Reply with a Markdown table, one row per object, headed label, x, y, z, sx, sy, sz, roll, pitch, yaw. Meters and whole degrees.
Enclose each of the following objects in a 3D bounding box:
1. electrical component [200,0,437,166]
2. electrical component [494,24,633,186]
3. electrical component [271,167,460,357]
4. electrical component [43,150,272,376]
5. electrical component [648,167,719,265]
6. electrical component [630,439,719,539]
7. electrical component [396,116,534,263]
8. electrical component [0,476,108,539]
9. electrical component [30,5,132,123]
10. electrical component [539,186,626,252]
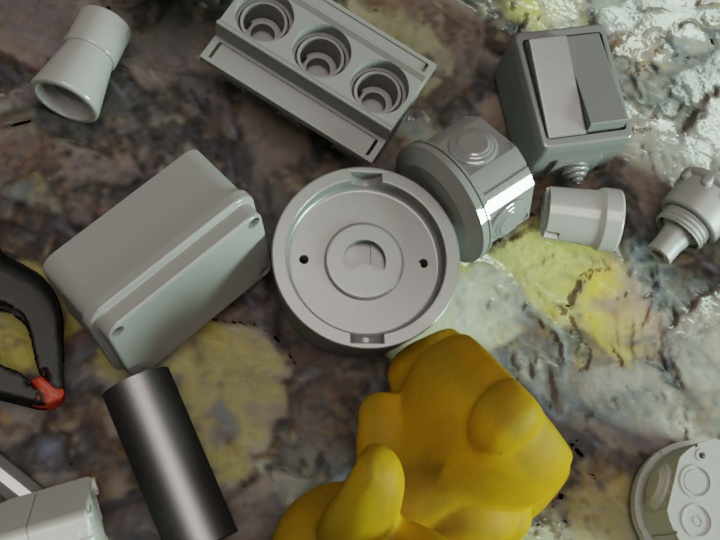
| label | x | y | z | sx | sy | sz | roll | pitch | yaw |
| --- | --- | --- | --- | --- | --- | --- | --- | --- | --- |
| electrical component | -0.026 | -0.123 | 0.668 | 0.121 | 0.063 | 0.078 | 32 | 72 | 2 |
| electrical component | 0.131 | -0.102 | 0.684 | 0.062 | 0.061 | 0.096 | -9 | 75 | -10 |
| electrical component | 0.000 | 0.000 | 0.637 | 0.108 | 0.060 | 0.108 | 2 | 74 | -7 |
| electrical component | -0.110 | -0.002 | 0.609 | 0.113 | 0.078 | 0.057 | -40 | 69 | -16 |
| electrical component | 0.209 | -0.031 | 0.685 | 0.048 | 0.048 | 0.062 | 42 | 80 | 5 |
| electrical component | 0.205 | 0.138 | 0.631 | 0.080 | 0.051 | 0.080 | 2 | 74 | -7 |
| electrical component | 0.063 | -0.049 | 0.651 | 0.051 | 0.080 | 0.080 | -33 | 81 | -21 |
| electrical component | -0.159 | 0.151 | 0.548 | 0.061 | 0.096 | 0.061 | -15 | 95 | -12 |
| electrical component | -0.169 | -0.129 | 0.662 | 0.044 | 0.044 | 0.065 | 22 | 68 | -1 |
| electrical component | 0.140 | -0.034 | 0.678 | 0.046 | 0.040 | 0.040 | 7 | 73 | -1 |
